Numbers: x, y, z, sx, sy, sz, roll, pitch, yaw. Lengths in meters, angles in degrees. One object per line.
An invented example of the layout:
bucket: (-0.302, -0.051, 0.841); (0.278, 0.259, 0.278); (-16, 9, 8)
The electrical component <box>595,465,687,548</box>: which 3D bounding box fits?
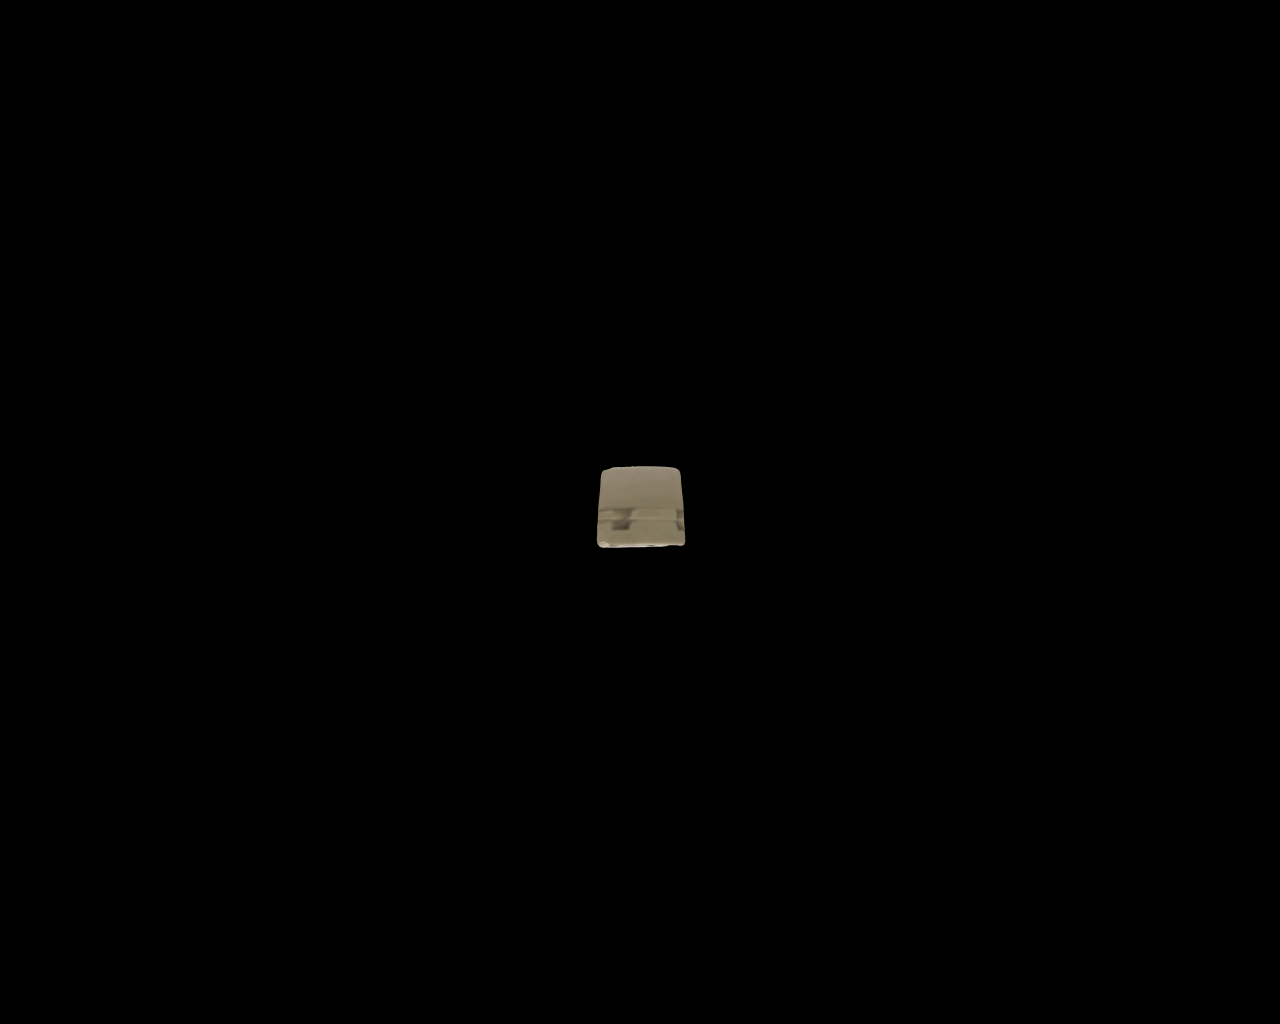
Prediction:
electrical component: (0.001, -0.003, 0.650); (0.055, 0.047, 0.055); (0, -4, 0)
